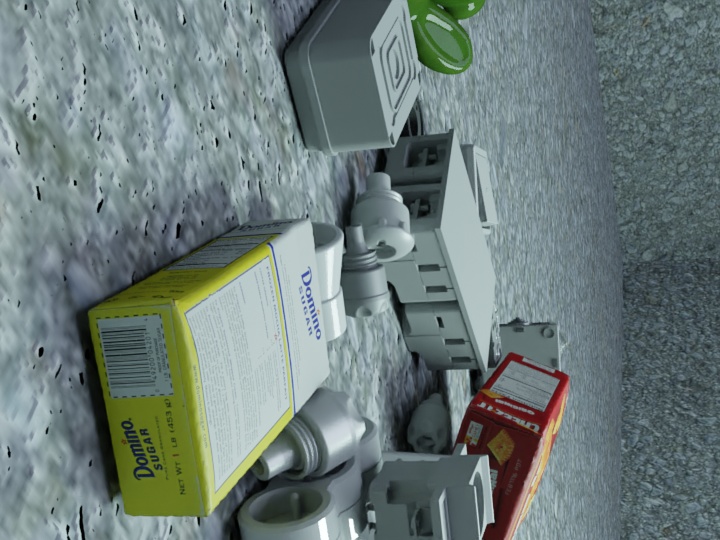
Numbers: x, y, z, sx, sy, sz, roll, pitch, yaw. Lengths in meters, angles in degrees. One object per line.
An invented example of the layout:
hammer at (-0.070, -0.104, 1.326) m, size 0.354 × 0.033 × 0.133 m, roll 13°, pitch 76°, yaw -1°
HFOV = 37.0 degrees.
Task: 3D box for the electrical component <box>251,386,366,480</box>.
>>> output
electrical component at (-0.031, 0.091, 0.577) m, size 0.062 × 0.043 × 0.043 m, roll -25°, pitch 114°, yaw -39°

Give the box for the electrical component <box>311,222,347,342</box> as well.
electrical component at (-0.028, 0.010, 0.634) m, size 0.044 × 0.044 × 0.065 m, roll -62°, pitch 149°, yaw -59°

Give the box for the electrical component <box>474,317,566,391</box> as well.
electrical component at (0.171, 0.101, 1.153) m, size 0.048 × 0.100 × 0.099 m, roll 39°, pitch 48°, yaw -84°

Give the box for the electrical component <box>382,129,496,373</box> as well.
electrical component at (0.063, -0.010, 0.890) m, size 0.186 × 0.060 × 0.105 m, roll 67°, pitch 26°, yaw -47°

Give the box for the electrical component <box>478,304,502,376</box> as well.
electrical component at (0.100, 0.066, 1.003) m, size 0.048 × 0.055 × 0.066 m, roll -40°, pitch 124°, yaw -68°

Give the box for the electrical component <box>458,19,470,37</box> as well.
electrical component at (0.065, -0.208, 0.941) m, size 0.045 × 0.055 × 0.045 m, roll -3°, pitch 90°, yaw -73°

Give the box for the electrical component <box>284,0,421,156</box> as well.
electrical component at (-0.002, -0.133, 0.712) m, size 0.113 × 0.057 × 0.078 m, roll -68°, pitch 149°, yaw -54°

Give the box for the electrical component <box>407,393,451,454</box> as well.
electrical component at (0.060, 0.125, 0.899) m, size 0.061 × 0.035 × 0.035 m, roll -68°, pitch 150°, yaw -58°

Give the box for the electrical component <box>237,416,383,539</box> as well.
electrical component at (-0.022, 0.144, 0.609) m, size 0.138 × 0.052 × 0.073 m, roll -48°, pitch 132°, yaw -66°

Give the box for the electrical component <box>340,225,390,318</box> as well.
electrical component at (0.000, 0.000, 0.734) m, size 0.035 × 0.035 × 0.061 m, roll -35°, pitch 118°, yaw -70°

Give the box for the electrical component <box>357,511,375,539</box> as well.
electrical component at (-0.003, 0.179, 0.675) m, size 0.079 × 0.044 × 0.077 m, roll -60°, pitch 143°, yaw -59°

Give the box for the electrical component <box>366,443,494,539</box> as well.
electrical component at (0.040, 0.132, 0.607) m, size 0.081 × 0.064 × 0.042 m, roll -38°, pitch 123°, yaw -71°

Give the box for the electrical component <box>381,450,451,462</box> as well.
electrical component at (0.038, 0.159, 0.775) m, size 0.076 × 0.083 × 0.047 m, roll 146°, pitch -51°, yaw -65°

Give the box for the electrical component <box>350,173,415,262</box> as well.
electrical component at (0.014, -0.040, 0.771) m, size 0.048 × 0.048 × 0.062 m, roll 57°, pitch 28°, yaw -58°

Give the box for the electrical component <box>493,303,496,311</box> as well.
electrical component at (0.113, 0.046, 1.066) m, size 0.081 × 0.043 × 0.043 m, roll -36°, pitch 121°, yaw -70°

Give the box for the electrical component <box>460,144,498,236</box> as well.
electrical component at (0.090, -0.078, 0.988) m, size 0.062 × 0.061 × 0.096 m, roll 0°, pitch 87°, yaw -72°
